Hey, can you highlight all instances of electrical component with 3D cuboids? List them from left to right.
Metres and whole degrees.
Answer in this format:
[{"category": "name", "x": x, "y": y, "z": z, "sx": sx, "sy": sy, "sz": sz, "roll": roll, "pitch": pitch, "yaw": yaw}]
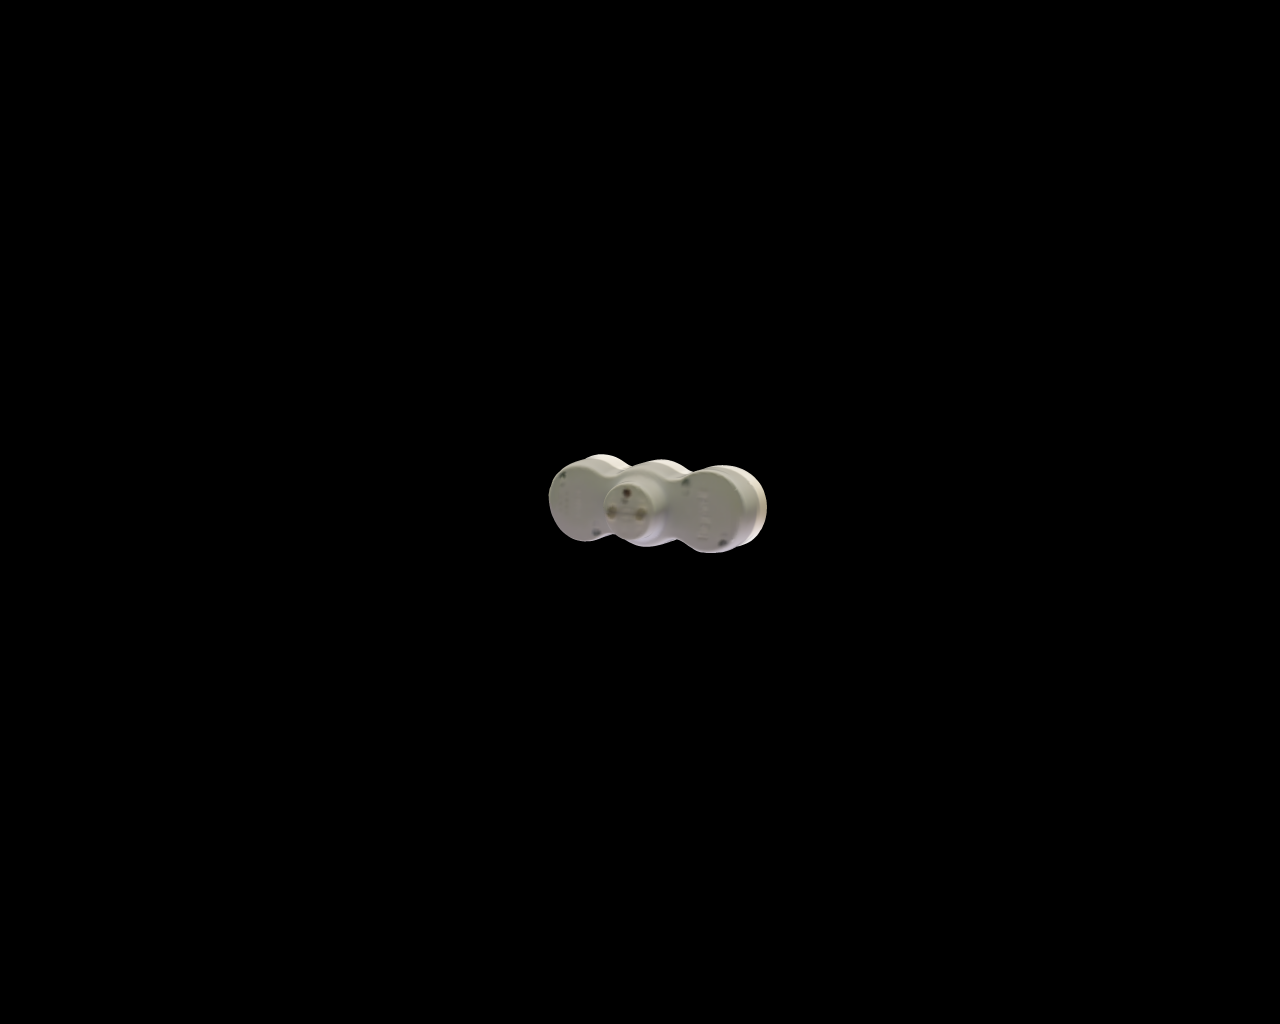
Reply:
[{"category": "electrical component", "x": 0.001, "y": -0.003, "z": 0.650, "sx": 0.138, "sy": 0.052, "sz": 0.074, "roll": 6, "pitch": 12, "yaw": 28}]
